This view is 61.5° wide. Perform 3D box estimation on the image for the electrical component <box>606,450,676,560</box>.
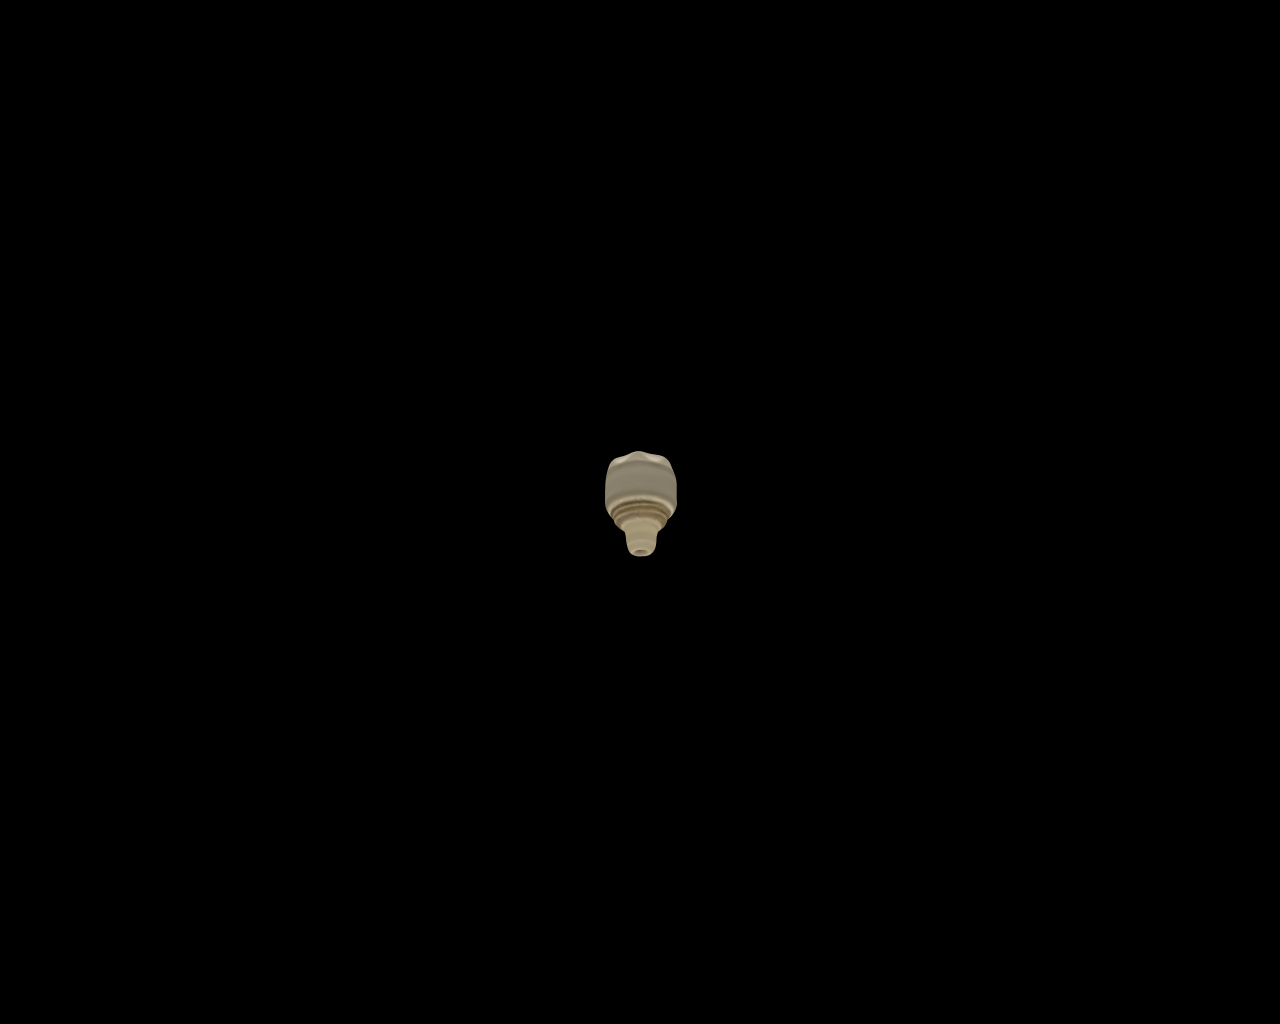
[{"bbox_3d":[0.001,-0.003,0.650,0.043,0.062,0.043,0,-26,0],"label":"electrical component"}]
